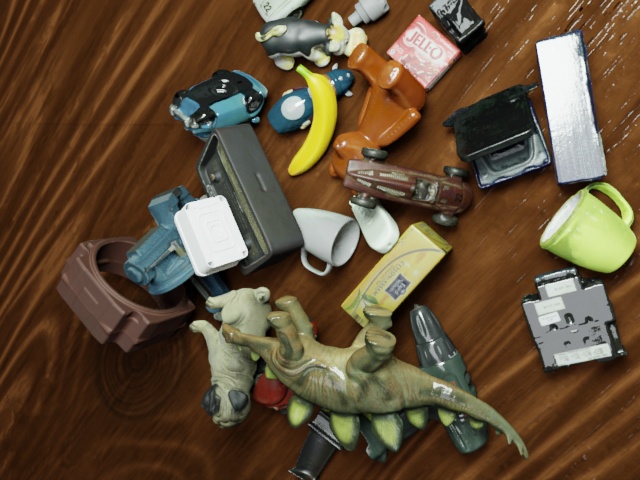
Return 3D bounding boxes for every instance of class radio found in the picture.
[{"bbox_3d":[-0.123,-0.064,0.897,0.131,0.073,0.229,-38,73,53],"label":"radio"}]

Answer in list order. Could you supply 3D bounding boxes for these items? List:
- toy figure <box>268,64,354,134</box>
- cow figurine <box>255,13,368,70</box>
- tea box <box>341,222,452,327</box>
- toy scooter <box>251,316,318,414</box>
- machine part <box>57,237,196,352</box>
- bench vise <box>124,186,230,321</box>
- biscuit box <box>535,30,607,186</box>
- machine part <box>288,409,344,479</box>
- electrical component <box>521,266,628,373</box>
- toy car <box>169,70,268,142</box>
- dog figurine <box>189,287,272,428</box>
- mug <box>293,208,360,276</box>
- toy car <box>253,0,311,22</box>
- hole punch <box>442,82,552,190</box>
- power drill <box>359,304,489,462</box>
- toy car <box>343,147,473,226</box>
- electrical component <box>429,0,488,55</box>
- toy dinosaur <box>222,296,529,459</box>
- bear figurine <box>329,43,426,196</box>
[{"bbox_3d":[-0.013,-0.230,0.886,0.154,0.058,0.064,-30,121,20],"label":"toy figure"},{"bbox_3d":[-0.014,-0.323,0.856,0.168,0.098,0.068,2,88,22],"label":"cow figurine"},{"bbox_3d":[0.119,0.056,0.828,0.068,0.098,0.169,44,106,12],"label":"tea box"},{"bbox_3d":[-0.039,0.228,0.912,0.135,0.075,0.183,38,104,25],"label":"toy scooter"},{"bbox_3d":[-0.337,0.088,0.958,0.201,0.201,0.087,45,108,14],"label":"machine part"},{"bbox_3d":[-0.226,0.034,0.946,0.129,0.224,0.240,-20,117,27],"label":"bench vise"},{"bbox_3d":[0.344,-0.179,0.741,0.063,0.059,0.202,-9,91,23],"label":"biscuit box"},{"bbox_3d":[0.001,0.360,0.930,0.084,0.039,0.138,33,103,11],"label":"machine part"},{"bbox_3d":[0.353,0.108,0.759,0.115,0.058,0.134,-17,87,20],"label":"electrical component"},{"bbox_3d":[-0.169,-0.214,0.917,0.109,0.162,0.102,37,148,27],"label":"toy car"},{"bbox_3d":[-0.126,0.191,0.883,0.172,0.121,0.191,-53,41,31],"label":"dog figurine"},{"bbox_3d":[-0.002,-0.003,0.889,0.107,0.081,0.109,27,112,31],"label":"mug"},{"bbox_3d":[-0.021,-0.431,0.873,0.202,0.056,0.073,-37,80,20],"label":"toy car"},{"bbox_3d":[0.259,-0.146,0.768,0.142,0.092,0.116,-22,45,31],"label":"hole punch"},{"bbox_3d":[0.140,0.241,0.849,0.207,0.086,0.232,-33,84,13],"label":"power drill"},{"bbox_3d":[0.133,-0.077,0.787,0.202,0.053,0.089,11,102,-19],"label":"toy car"},{"bbox_3d":[0.191,-0.336,0.784,0.048,0.075,0.119,-39,83,19],"label":"electrical component"},{"bbox_3d":[0.062,0.198,0.772,0.472,0.105,0.198,10,113,19],"label":"toy dinosaur"},{"bbox_3d":[0.068,-0.175,0.822,0.196,0.132,0.120,-51,46,14],"label":"bear figurine"}]
